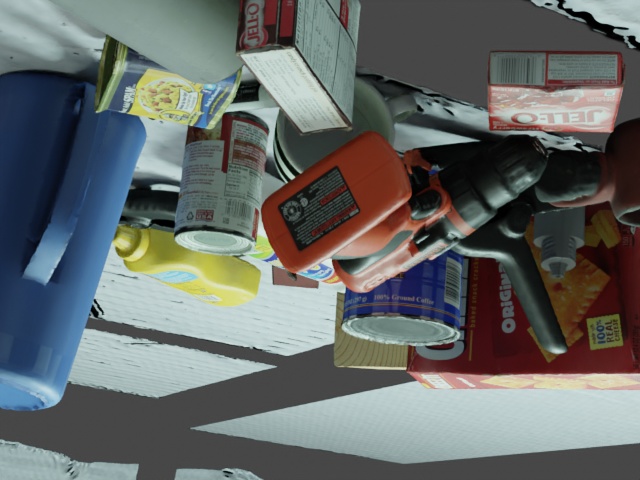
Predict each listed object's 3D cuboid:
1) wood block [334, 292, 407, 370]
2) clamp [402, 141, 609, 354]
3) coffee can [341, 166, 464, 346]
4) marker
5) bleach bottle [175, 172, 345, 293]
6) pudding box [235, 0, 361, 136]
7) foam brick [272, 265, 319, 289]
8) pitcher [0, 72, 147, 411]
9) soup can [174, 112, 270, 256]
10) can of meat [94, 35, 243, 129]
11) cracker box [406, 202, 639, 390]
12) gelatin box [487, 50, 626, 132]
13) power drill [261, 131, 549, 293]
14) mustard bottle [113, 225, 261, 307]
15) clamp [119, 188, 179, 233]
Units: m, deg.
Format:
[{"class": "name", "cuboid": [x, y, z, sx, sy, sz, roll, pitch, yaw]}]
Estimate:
[{"class": "wood block", "cuboid": [0.088, 0.105, 1.237, 0.091, 0.090, 0.206, 0, 172, 18]}, {"class": "clamp", "cuboid": [0.163, -0.026, 0.864, 0.210, 0.164, 0.036, 35, 177, -16]}, {"class": "coffee can", "cuboid": [0.075, 0.013, 0.931, 0.103, 0.140, 0.103, 5, 162, 1]}, {"class": "marker", "cuboid": [-0.083, -0.105, 0.813, 0.121, 0.020, 0.020, -2, 161, 24]}, {"class": "bleach bottle", "cuboid": [-0.007, 0.001, 1.006, 0.250, 0.068, 0.103, 24, 158, -32]}, {"class": "pudding box", "cuboid": [-0.010, -0.124, 0.617, 0.039, 0.090, 0.113, -2, 161, 20]}, {"class": "foam brick", "cuboid": [-0.023, 0.016, 1.116, 0.051, 0.053, 0.078, 6, 162, 0]}, {"class": "pitcher", "cuboid": [-0.220, -0.001, 0.818, 0.145, 0.243, 0.149, 2, 156, 16]}, {"class": "soup can", "cuboid": [-0.079, -0.045, 0.864, 0.068, 0.102, 0.068, 5, 163, 1]}, {"class": "can of meat", "cuboid": [-0.102, -0.117, 0.722, 0.083, 0.057, 0.102, 9, 163, -18]}, {"class": "cracker box", "cuboid": [0.193, 0.052, 0.979, 0.214, 0.164, 0.072, -3, 158, 23]}, {"class": "gelatin box", "cuboid": [0.161, -0.100, 0.734, 0.089, 0.030, 0.073, 3, 162, 11]}, {"class": "power drill", "cuboid": [0.059, -0.024, 0.739, 0.185, 0.057, 0.187, -35, 160, 20]}, {"class": "mustard bottle", "cuboid": [-0.157, 0.023, 1.170, 0.096, 0.058, 0.191, 2, 164, 38]}, {"class": "clamp", "cuboid": [-0.182, -0.029, 1.054, 0.171, 0.039, 0.120, 12, 171, -7]}]
